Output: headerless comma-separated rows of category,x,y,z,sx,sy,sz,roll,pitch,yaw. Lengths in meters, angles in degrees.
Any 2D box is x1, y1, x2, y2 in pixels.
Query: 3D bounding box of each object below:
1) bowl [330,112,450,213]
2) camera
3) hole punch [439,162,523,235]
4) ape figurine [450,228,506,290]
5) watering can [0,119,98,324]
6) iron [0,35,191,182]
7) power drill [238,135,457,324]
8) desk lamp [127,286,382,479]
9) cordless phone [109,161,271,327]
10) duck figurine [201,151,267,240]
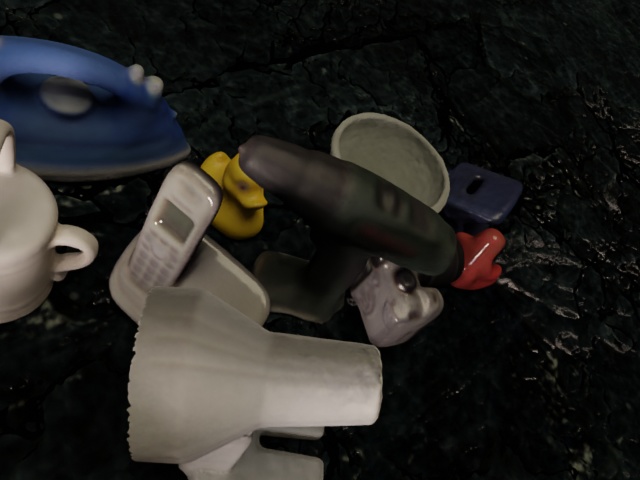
bowl,0.078,-0.079,0.741,0.168,0.074,0.167,13,55,-19
camera,0.111,0.036,0.667,0.137,0.100,0.143,-4,62,-28
hole punch,0.205,-0.056,0.780,0.101,0.091,0.109,41,51,3
ape figurine,0.202,0.018,0.730,0.076,0.092,0.077,-18,69,-34
watering can,-0.268,-0.015,0.448,0.173,0.193,0.101,-6,63,-30
iron,-0.246,-0.142,0.575,0.259,0.141,0.118,1,59,-26
power drill,0.005,0.002,0.566,0.230,0.208,0.075,15,54,-17
desk lamp,-0.055,0.128,0.452,0.204,0.213,0.118,13,55,-19
cordless phone,-0.104,0.026,0.510,0.147,0.185,0.094,38,51,0
duck figurine,-0.092,-0.063,0.637,0.078,0.086,0.104,-18,69,-34
